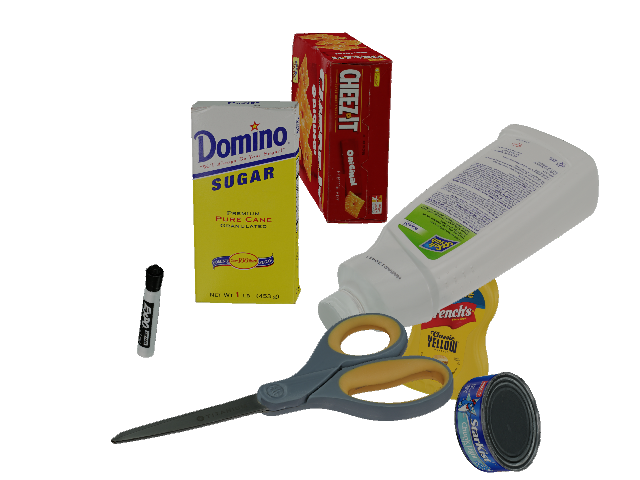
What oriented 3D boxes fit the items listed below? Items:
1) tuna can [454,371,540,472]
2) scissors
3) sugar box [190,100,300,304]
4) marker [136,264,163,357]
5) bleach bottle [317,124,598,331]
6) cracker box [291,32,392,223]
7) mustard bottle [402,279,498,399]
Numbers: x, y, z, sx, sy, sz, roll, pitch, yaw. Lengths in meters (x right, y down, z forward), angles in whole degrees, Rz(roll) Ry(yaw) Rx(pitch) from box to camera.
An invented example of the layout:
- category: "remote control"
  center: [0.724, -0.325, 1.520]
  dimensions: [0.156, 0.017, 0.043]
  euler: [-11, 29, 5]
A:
- category: "tuna can"
  center: [0.155, 0.160, 0.936]
  dimensions: [0.034, 0.086, 0.085]
  euler: [-16, -11, 42]
- category: "scissors"
  center: [-0.022, 0.081, 0.640]
  dimensions: [0.201, 0.016, 0.096]
  euler: [-2, 35, -7]
- category: "sugar box"
  center: [-0.065, -0.034, 0.940]
  dimensions: [0.093, 0.176, 0.048]
  euler: [0, 15, 3]
- category: "marker"
  center: [-0.182, 0.075, 1.140]
  dimensions: [0.020, 0.121, 0.020]
  euler: [8, 36, -6]
- category: "bleach bottle"
  center: [0.096, -0.003, 0.811]
  dimensions: [0.250, 0.068, 0.103]
  euler: [-30, 39, -28]
- category: "cracker box"
  center: [0.017, -0.126, 1.131]
  dimensions: [0.072, 0.164, 0.214]
  euler: [-3, 19, -9]
- category: "mustard bottle"
  center: [0.144, 0.074, 1.165]
  dimensions: [0.096, 0.192, 0.058]
  euler: [12, 15, 20]
